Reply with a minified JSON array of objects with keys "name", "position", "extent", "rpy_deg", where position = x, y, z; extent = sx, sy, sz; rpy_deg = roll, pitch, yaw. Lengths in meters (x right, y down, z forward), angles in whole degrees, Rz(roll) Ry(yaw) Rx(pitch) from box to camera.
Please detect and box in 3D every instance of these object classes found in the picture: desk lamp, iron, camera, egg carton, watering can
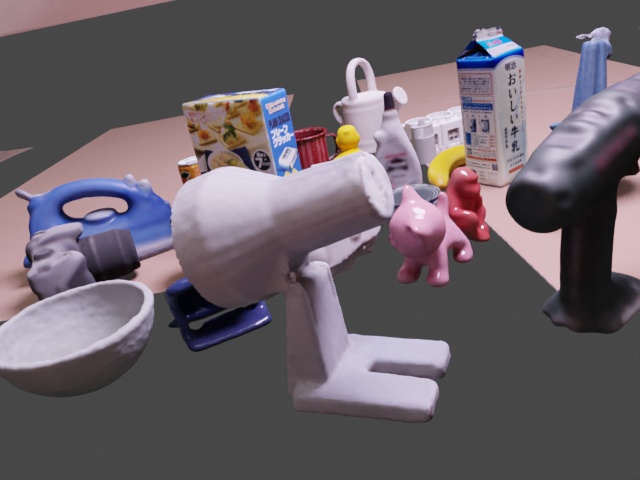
[{"name":"desk lamp","position":[-0.005,0.033,0.489],"extent":[0.202,0.214,0.118],"rpy_deg":[-1,25,22]},{"name":"iron","position":[-0.339,-0.039,0.906],"extent":[0.258,0.142,0.118],"rpy_deg":[-14,23,-7]},{"name":"camera","position":[-0.326,0.027,0.798],"extent":[0.137,0.101,0.142],"rpy_deg":[-19,24,-17]},{"name":"egg carton","position":[0.007,0.003,0.741],"extent":[0.107,0.069,0.151],"rpy_deg":[7,29,36]},{"name":"watering can","position":[0.103,-0.288,1.215],"extent":[0.172,0.194,0.101],"rpy_deg":[-4,24,17]}]

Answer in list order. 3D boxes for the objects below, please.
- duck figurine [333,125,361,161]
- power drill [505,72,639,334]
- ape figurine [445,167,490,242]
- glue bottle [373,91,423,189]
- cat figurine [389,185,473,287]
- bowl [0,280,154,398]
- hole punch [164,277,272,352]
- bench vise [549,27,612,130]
[{"name":"duck figurine","position":[0.058,-0.182,1.128],"extent":[0.077,0.086,0.104],"rpy_deg":[-10,23,4]},{"name":"power drill","position":[0.257,-0.032,0.525],"extent":[0.230,0.209,0.075],"rpy_deg":[-27,28,-33]},{"name":"ape figurine","position":[0.190,-0.050,0.751],"extent":[0.075,0.092,0.078],"rpy_deg":[11,31,42]},{"name":"glue bottle","position":[0.117,-0.148,0.910],"extent":[0.078,0.173,0.037],"rpy_deg":[-11,23,0]},{"name":"cat figurine","position":[0.123,-0.012,0.659],"extent":[0.067,0.118,0.128],"rpy_deg":[6,28,35]},{"name":"bowl","position":[-0.246,0.112,0.597],"extent":[0.167,0.075,0.167],"rpy_deg":[-9,23,4]},{"name":"hole punch","position":[-0.122,0.058,0.643],"extent":[0.109,0.091,0.100],"rpy_deg":[-20,24,-20]},{"name":"bench vise","position":[0.368,-0.158,0.755],"extent":[0.121,0.220,0.208],"rpy_deg":[-2,25,21]}]
